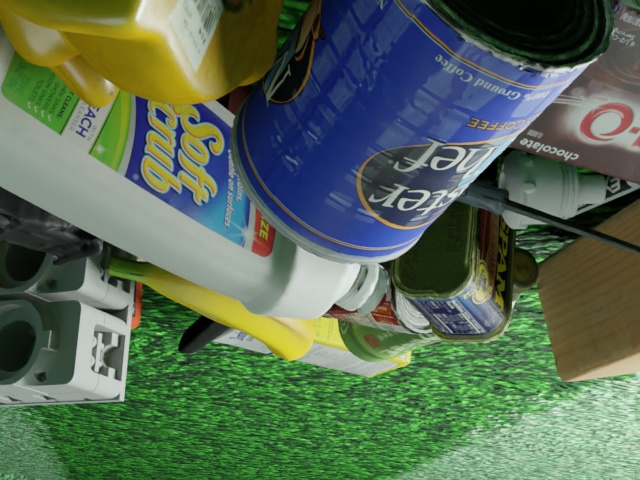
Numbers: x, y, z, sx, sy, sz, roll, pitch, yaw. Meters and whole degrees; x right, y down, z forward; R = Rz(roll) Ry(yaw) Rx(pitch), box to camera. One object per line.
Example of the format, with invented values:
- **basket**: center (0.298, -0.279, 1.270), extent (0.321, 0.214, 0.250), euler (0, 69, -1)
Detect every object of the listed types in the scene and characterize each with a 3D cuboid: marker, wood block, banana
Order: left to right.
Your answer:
- **banana**: center (-0.047, 0.044, 0.688), extent (0.070, 0.037, 0.197), euler (14, 167, 37)
- **marker**: center (0.183, -0.034, 0.666), extent (0.020, 0.020, 0.121), euler (15, 158, -25)
- **wood block**: center (0.229, 0.025, 0.686), extent (0.090, 0.091, 0.206), euler (-6, 164, -17)

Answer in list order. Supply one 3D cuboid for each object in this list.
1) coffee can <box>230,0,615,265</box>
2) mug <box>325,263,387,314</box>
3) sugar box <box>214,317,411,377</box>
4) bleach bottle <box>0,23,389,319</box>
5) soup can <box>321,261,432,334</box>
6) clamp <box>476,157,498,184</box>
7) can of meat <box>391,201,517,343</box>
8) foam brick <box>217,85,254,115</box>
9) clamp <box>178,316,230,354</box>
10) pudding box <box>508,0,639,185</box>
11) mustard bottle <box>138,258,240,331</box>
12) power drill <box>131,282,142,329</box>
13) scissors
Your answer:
- **coffee can**: center (0.036, -0.068, 0.442), extent (0.102, 0.103, 0.141), euler (14, 143, -22)
- **mug**: center (-0.005, 0.001, 0.728), extent (0.093, 0.081, 0.117), euler (16, 158, -27)
- **sugar box**: center (-0.008, 0.090, 1.039), extent (0.176, 0.048, 0.093), euler (19, 157, -22)
- **bleach bottle**: center (-0.070, -0.036, 0.539), extent (0.250, 0.102, 0.068), euler (29, 146, -22)
- **soup can**: center (0.042, 0.030, 0.782), extent (0.068, 0.068, 0.102), euler (23, 169, -40)
- **clamp**: center (0.070, -0.072, 0.570), extent (0.171, 0.039, 0.120), euler (18, 153, -22)
- **can of meat**: center (0.087, 0.005, 0.687), extent (0.058, 0.102, 0.083), euler (-3, 157, 25)
- **foam brick**: center (-0.058, -0.058, 0.625), extent (0.053, 0.051, 0.078), euler (-4, 158, 25)
- **clamp**: center (-0.066, 0.046, 0.910), extent (0.210, 0.036, 0.164), euler (-3, 143, 16)
- **pudding box**: center (0.154, -0.071, 0.501), extent (0.113, 0.039, 0.090), euler (15, 135, -20)
- **mustard bottle**: center (-0.079, 0.022, 0.804), extent (0.096, 0.058, 0.191), euler (-19, 139, 39)
- **power drill**: center (-0.265, 0.047, 0.931), extent (0.188, 0.057, 0.184), euler (1, 178, 19)
- **scissors**: center (0.083, -0.031, 0.603), extent (0.202, 0.016, 0.096), euler (20, 177, 31)
